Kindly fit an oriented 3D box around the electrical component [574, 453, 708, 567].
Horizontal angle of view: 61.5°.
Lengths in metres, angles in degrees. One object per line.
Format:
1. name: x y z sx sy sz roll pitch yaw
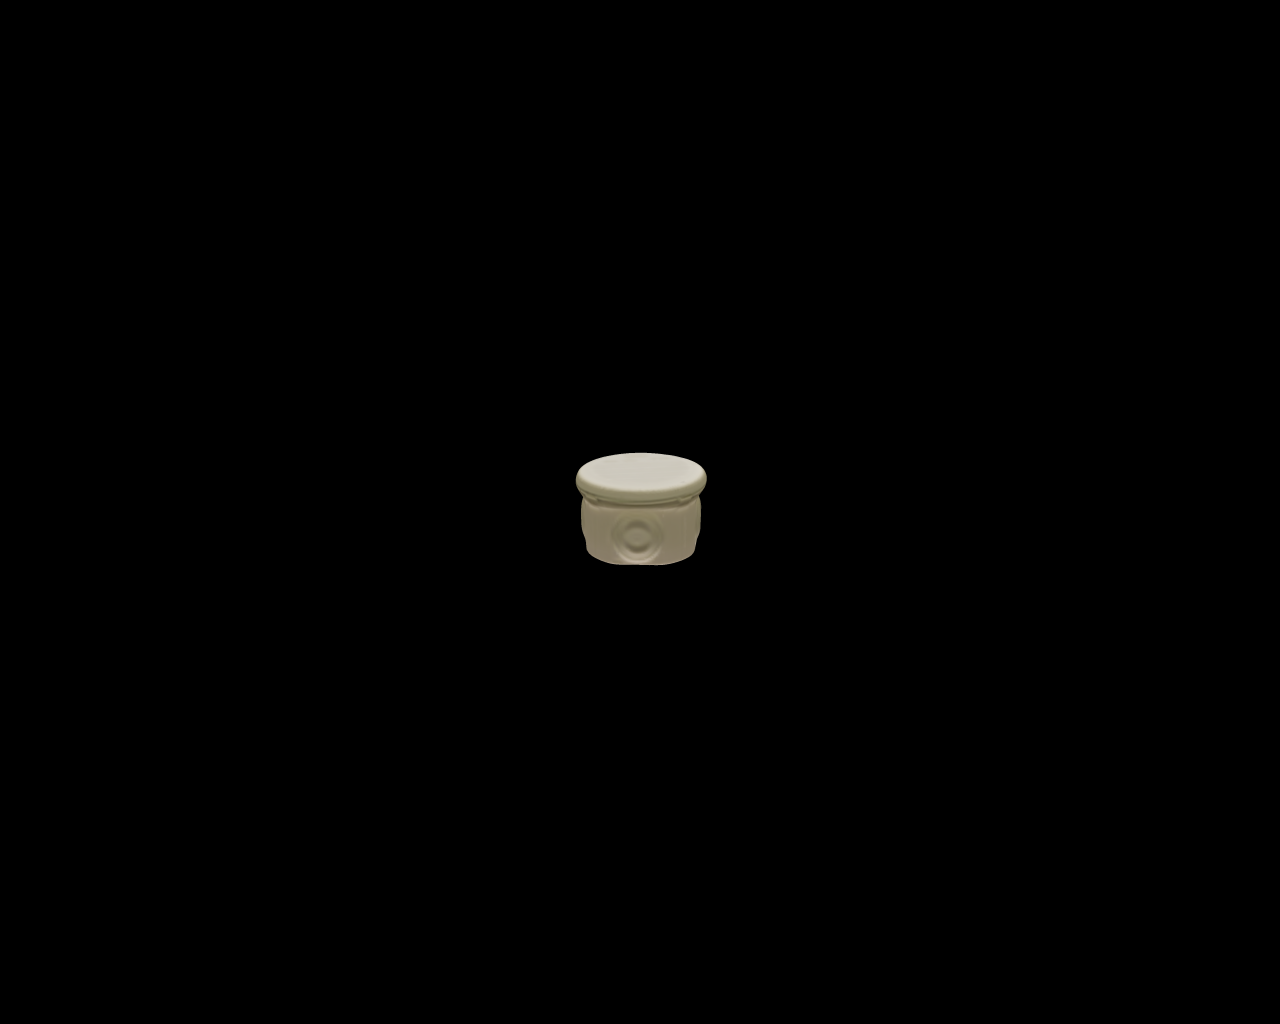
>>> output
1. electrical component: 0.001 -0.003 0.650 0.080 0.050 0.080 0 20 0
